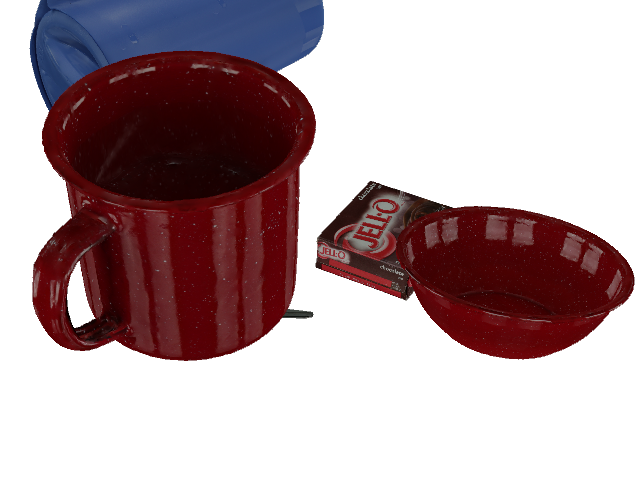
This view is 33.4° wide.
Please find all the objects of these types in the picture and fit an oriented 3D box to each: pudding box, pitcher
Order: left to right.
[{"bbox_3d":[-0.109,-0.161,0.918,0.242,0.149,0.145,-31,48,-34],"label":"pitcher"},{"bbox_3d":[0.059,-0.002,0.946,0.090,0.039,0.113,20,36,19],"label":"pudding box"}]

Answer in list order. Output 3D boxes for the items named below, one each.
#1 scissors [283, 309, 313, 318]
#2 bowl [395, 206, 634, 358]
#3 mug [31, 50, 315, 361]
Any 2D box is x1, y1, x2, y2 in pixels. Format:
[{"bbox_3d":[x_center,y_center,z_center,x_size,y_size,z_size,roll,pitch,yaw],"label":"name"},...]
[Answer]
[{"bbox_3d":[-0.115,0.068,0.973,0.202,0.016,0.096,8,19,12],"label":"scissors"},{"bbox_3d":[0.130,0.034,0.738,0.162,0.055,0.162,3,28,-2],"label":"bowl"},{"bbox_3d":[-0.056,-0.004,0.384,0.093,0.081,0.117,24,46,23],"label":"mug"}]
